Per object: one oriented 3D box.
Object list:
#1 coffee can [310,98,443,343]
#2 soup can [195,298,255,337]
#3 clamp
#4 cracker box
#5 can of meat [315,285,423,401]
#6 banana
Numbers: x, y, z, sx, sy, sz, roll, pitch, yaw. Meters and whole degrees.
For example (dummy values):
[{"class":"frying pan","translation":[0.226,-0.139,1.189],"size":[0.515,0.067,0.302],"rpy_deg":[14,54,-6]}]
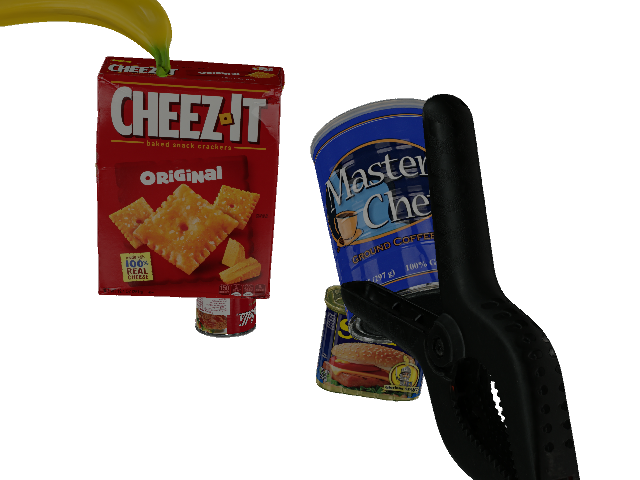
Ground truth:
[{"class":"coffee can","translation":[0.056,-0.012,0.740],"size":[0.102,0.140,0.103],"rpy_deg":[-10,-24,-4]},{"class":"soup can","translation":[-0.105,0.047,1.176],"size":[0.068,0.102,0.068],"rpy_deg":[1,17,-1]},{"class":"clamp","translation":[0.075,0.041,0.535],"size":[0.036,0.165,0.210],"rpy_deg":[-6,45,-24]},{"class":"cracker box","translation":[-0.121,-0.053,0.983],"size":[0.164,0.214,0.072],"rpy_deg":[3,23,-5]},{"class":"can of meat","translation":[0.049,0.094,0.964],"size":[0.102,0.084,0.057],"rpy_deg":[9,19,1]},{"class":"banana","translation":[-0.193,-0.180,0.835],"size":[0.198,0.069,0.037],"rpy_deg":[15,-38,18]}]
